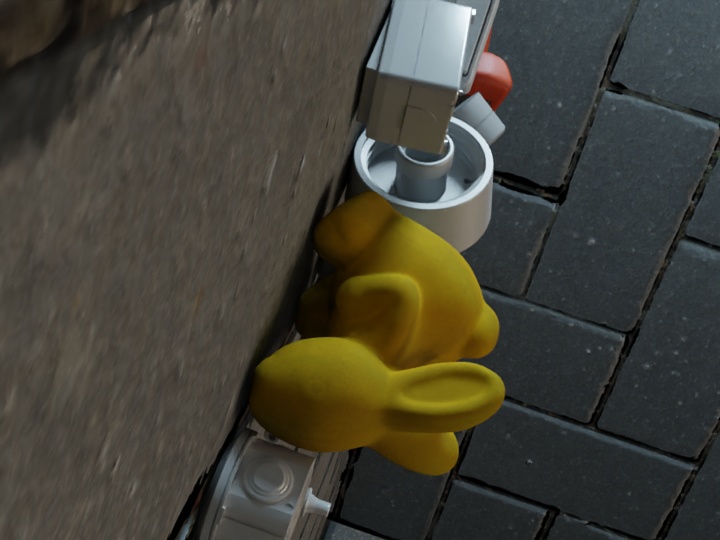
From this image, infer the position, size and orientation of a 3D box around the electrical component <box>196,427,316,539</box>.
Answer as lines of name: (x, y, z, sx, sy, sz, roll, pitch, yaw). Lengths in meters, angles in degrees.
electrical component: (-0.062, 0.138, 0.635, 0.080, 0.051, 0.080, 19, 90, -86)

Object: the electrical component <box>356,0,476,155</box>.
electrical component: (0.036, -0.134, 0.701, 0.061, 0.061, 0.096, 103, -1, -55)

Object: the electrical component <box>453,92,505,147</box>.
electrical component: (0.056, -0.117, 0.925, 0.052, 0.073, 0.138, -44, -171, -36)

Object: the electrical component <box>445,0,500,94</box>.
electrical component: (0.072, -0.195, 0.845, 0.061, 0.062, 0.096, -25, 133, -85)

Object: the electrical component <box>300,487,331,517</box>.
electrical component: (-0.055, 0.190, 0.895, 0.035, 0.061, 0.035, 19, 90, -86)

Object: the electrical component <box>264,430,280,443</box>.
electrical component: (-0.048, 0.090, 0.723, 0.035, 0.035, 0.061, 105, 8, -45)

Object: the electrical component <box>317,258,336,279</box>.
electrical component: (-0.015, 0.005, 0.786, 0.035, 0.035, 0.061, -64, 174, -63)

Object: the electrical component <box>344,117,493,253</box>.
electrical component: (0.044, -0.067, 0.766, 0.060, 0.108, 0.108, 94, 14, -51)
